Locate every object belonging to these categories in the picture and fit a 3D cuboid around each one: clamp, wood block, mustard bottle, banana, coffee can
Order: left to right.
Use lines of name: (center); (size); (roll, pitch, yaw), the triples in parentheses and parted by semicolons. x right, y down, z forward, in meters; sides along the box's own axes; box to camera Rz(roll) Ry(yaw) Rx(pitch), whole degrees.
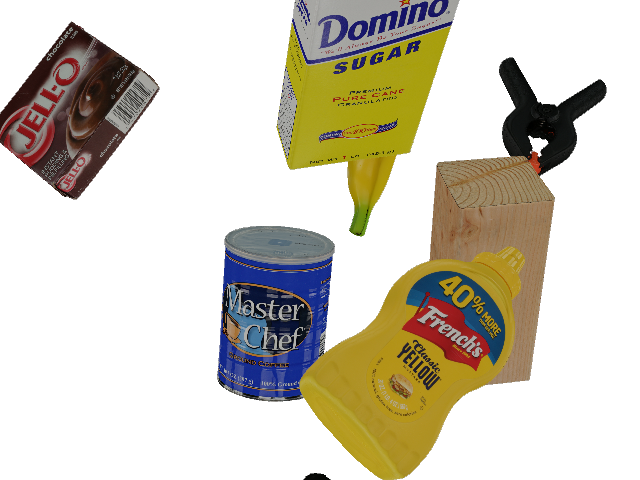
coffee can: (-0.043, 0.067, 1.009); (0.103, 0.140, 0.103); (4, 16, -1)
banana: (0.042, -0.074, 0.893); (0.037, 0.070, 0.197); (25, 25, -3)
mustard bottle: (0.081, 0.070, 0.750); (0.191, 0.096, 0.058); (-43, 0, -25)
wood block: (0.158, 0.032, 1.030); (0.090, 0.206, 0.090); (-5, 32, -7)
clamp: (0.233, -0.137, 1.161); (0.120, 0.039, 0.171); (18, 49, 18)

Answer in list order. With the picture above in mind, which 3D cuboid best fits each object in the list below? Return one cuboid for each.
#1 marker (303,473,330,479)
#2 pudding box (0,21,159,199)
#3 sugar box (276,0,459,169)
marker: (-0.029, 0.137, 0.480); (0.020, 0.020, 0.120); (0, 16, 33)
pudding box: (-0.192, -0.101, 0.829); (0.090, 0.113, 0.039); (36, -5, 29)
sugar box: (0.027, -0.116, 0.683); (0.093, 0.048, 0.176); (-10, -27, -13)
